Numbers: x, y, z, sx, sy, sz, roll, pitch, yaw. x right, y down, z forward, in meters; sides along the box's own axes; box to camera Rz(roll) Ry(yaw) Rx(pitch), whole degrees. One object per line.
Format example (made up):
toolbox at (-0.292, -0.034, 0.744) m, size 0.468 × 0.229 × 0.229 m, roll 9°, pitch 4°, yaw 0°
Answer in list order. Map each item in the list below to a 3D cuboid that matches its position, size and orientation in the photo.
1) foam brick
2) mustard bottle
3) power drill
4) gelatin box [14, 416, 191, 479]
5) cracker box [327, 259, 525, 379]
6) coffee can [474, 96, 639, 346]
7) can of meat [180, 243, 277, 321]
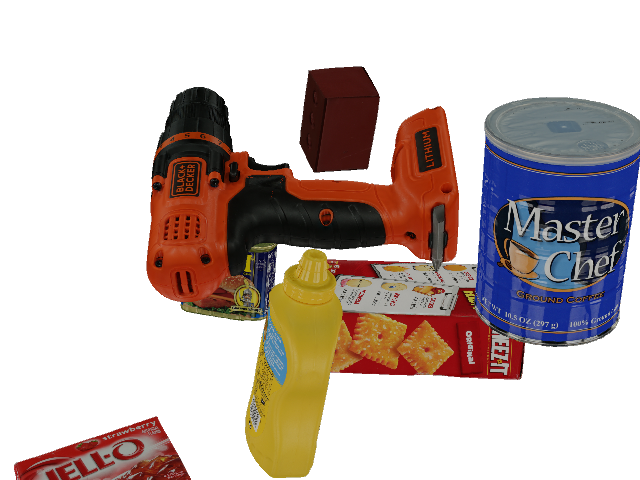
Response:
foam brick at (0.016, -0.106, 0.938) m, size 0.051 × 0.078 × 0.053 m, roll -4°, pitch 38°, yaw -16°
mustard bottle at (-0.020, 0.092, 0.862) m, size 0.058 × 0.192 × 0.096 m, roll 2°, pitch 31°, yaw -14°
power drill at (-0.013, -0.040, 0.665) m, size 0.187 × 0.057 × 0.184 m, roll -5°, pitch 44°, yaw 2°
gelatin box at (-0.122, 0.141, 0.605) m, size 0.089 × 0.030 × 0.073 m, roll -15°, pitch 28°, yaw -19°
cracker box at (0.088, 0.077, 1.065) m, size 0.214 × 0.072 × 0.164 m, roll 2°, pitch 17°, yaw 5°
coffee can at (0.159, -0.014, 0.726) m, size 0.103 × 0.140 × 0.103 m, roll -1°, pitch 28°, yaw 0°
can of meat at (-0.096, 0.034, 1.118) m, size 0.102 × 0.084 × 0.057 m, roll 8°, pitch 16°, yaw 14°
